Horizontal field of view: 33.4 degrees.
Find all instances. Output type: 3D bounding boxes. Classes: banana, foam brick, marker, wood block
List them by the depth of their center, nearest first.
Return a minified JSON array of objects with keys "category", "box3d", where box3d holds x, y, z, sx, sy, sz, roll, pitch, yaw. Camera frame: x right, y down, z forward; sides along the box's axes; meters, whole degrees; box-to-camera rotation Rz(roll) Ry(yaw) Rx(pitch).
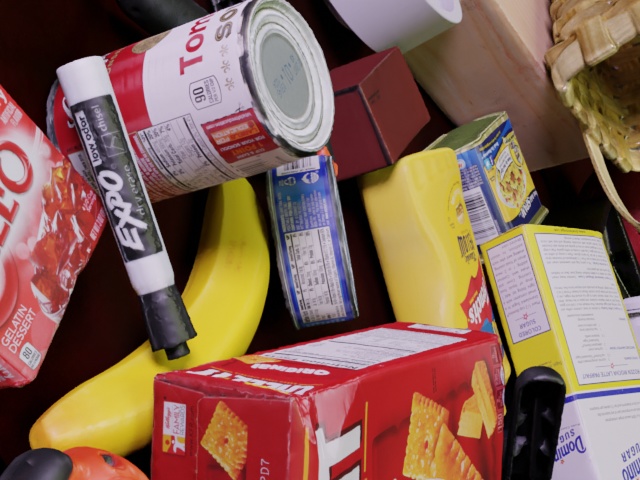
[{"category":"marker","box3d":[-0.074,-0.011,0.415,0.020,0.020,0.121,-24,96,-60]},{"category":"banana","box3d":[-0.060,0.033,0.468,0.069,0.037,0.197,37,41,-16]},{"category":"foam brick","box3d":[0.024,-0.075,0.636,0.053,0.051,0.078,65,31,-15]},{"category":"wood block","box3d":[0.130,-0.143,0.804,0.205,0.090,0.091,41,45,-45]}]

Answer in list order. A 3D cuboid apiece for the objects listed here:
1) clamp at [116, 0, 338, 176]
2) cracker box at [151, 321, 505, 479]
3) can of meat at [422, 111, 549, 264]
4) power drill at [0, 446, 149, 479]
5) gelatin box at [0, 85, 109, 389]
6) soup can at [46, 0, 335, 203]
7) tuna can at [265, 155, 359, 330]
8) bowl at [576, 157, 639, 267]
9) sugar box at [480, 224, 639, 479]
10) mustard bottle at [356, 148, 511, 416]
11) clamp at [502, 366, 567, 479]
[{"category":"clamp","box3d":[-0.038,-0.103,0.557,0.171,0.039,0.120,55,41,-40]},{"category":"cracker box","box3d":[0.015,0.129,0.478,0.213,0.072,0.164,-3,95,-60]},{"category":"can of meat","box3d":[0.116,-0.038,0.769,0.102,0.058,0.084,-40,111,-57]},{"category":"power drill","box3d":[-0.136,0.097,0.290,0.187,0.057,0.184,58,38,-31]},{"category":"gelatin box","box3d":[-0.119,-0.002,0.384,0.073,0.030,0.089,53,37,-34]},{"category":"soup can","box3d":[-0.054,-0.055,0.446,0.068,0.102,0.068,33,50,-51]},{"category":"tuna can","box3d":[-0.004,0.001,0.537,0.086,0.034,0.086,-10,90,-88]},{"category":"bowl","box3d":[0.280,-0.003,0.984,0.162,0.055,0.162,159,-90,-81]},{"category":"sugar box","box3d":[0.167,0.080,0.687,0.093,0.048,0.176,4,68,-42]},{"category":"mustard bottle","box3d":[0.077,0.041,0.666,0.096,0.058,0.191,-19,95,-68]},{"category":"clamp","box3d":[0.114,0.149,0.601,0.210,0.036,0.164,32,60,-84]}]
